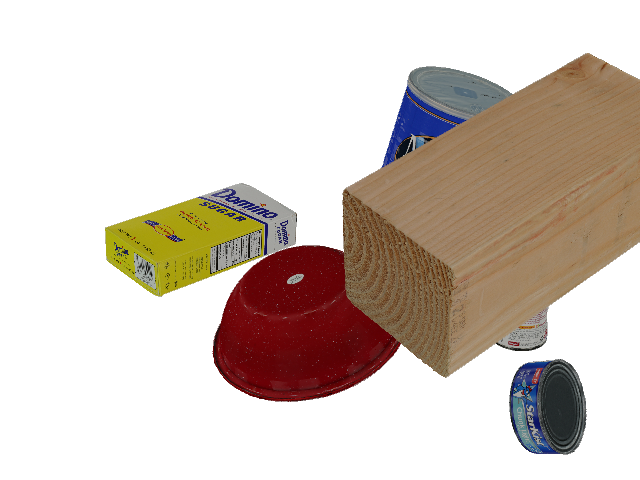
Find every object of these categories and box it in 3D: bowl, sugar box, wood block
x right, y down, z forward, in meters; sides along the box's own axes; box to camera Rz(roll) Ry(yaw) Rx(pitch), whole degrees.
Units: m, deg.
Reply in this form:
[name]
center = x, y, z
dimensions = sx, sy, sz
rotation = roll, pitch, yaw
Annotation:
[bowl]
center = -0.014, 0.052, 0.850
dimensions = 0.162, 0.055, 0.162
rotation = -10, 35, 7
[sugar box]
center = -0.119, -0.005, 1.083
dimensions = 0.175, 0.048, 0.093
rotation = -24, 40, -36
[wood block]
center = 0.120, -0.021, 0.643
dimensions = 0.205, 0.090, 0.091
rotation = -30, 48, -27

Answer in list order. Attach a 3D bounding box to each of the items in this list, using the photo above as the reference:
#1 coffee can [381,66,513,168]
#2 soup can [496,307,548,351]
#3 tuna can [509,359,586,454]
[coffee can]
center = 0.109, -0.070, 0.953
dimensions = 0.102, 0.140, 0.103
rotation = 12, 29, -7
[soup can]
center = 0.224, 0.063, 1.190
dimensions = 0.068, 0.102, 0.068
rotation = -1, 28, 0
[tuna can]
center = 0.208, 0.152, 0.977
dimensions = 0.034, 0.086, 0.085
rotation = -10, -7, 40
